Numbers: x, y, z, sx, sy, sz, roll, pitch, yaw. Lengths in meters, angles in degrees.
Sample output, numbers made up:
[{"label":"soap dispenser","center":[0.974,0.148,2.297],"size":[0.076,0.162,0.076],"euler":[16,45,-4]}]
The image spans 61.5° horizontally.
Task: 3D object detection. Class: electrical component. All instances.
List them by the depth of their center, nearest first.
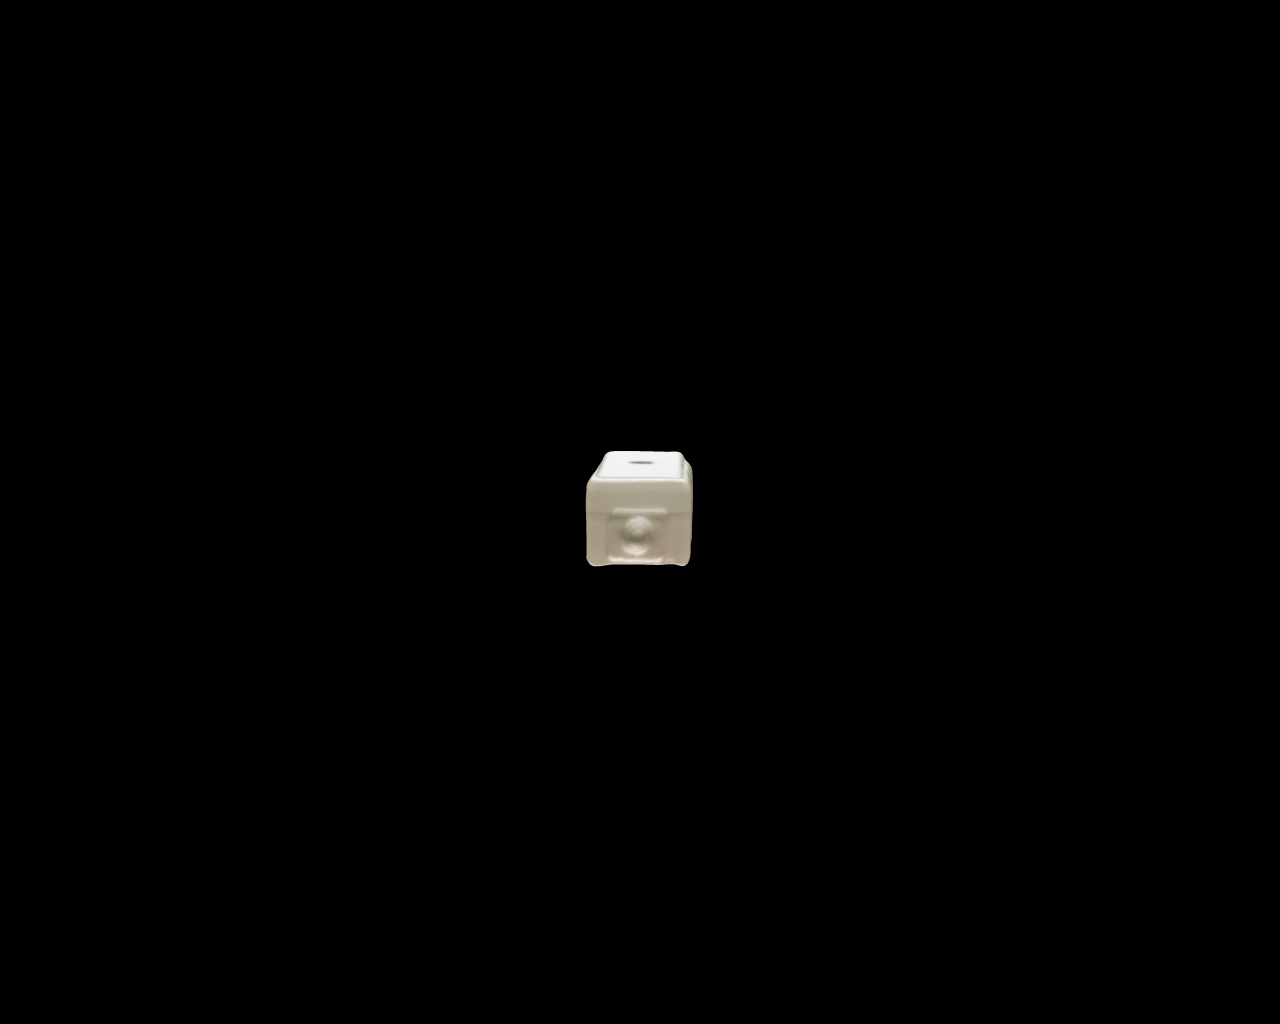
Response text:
[{"label":"electrical component","center":[0.001,-0.003,0.650],"size":[0.062,0.061,0.096],"euler":[1,11,4]}]
